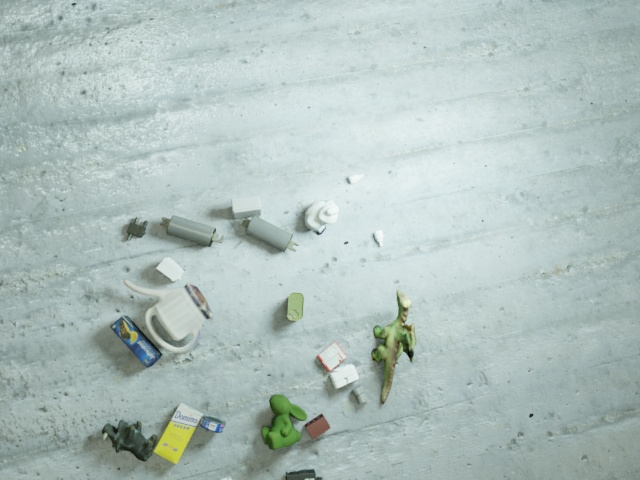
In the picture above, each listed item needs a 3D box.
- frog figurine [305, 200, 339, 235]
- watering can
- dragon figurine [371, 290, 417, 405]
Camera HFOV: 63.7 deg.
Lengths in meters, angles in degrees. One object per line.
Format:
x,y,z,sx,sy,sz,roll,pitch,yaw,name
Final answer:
0.006,-0.099,1.961,0.138,0.158,0.123,-37,84,-11,frog figurine
-0.537,0.235,1.859,0.226,0.103,0.348,-35,86,-12,watering can
0.278,0.388,1.849,0.122,0.240,0.415,6,76,-10,dragon figurine
